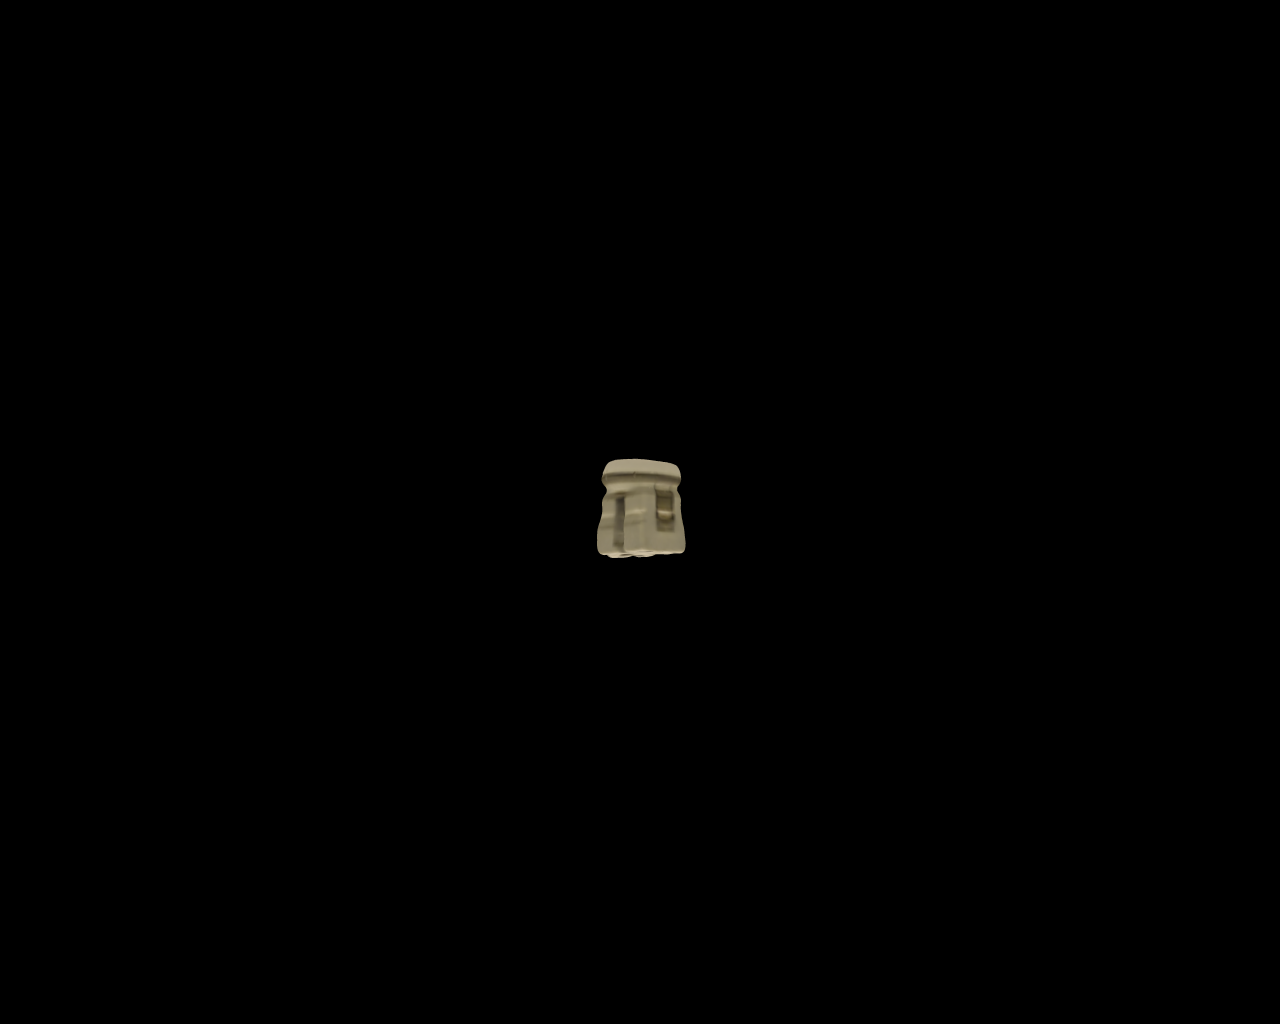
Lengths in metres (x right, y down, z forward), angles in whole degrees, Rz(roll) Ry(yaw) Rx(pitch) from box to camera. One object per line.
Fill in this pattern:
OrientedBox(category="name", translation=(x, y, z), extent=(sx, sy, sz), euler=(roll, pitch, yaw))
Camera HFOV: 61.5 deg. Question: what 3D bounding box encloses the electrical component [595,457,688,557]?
OrientedBox(category="electrical component", translation=(0.001, -0.003, 0.650), extent=(0.048, 0.055, 0.066), euler=(6, -9, -43))
